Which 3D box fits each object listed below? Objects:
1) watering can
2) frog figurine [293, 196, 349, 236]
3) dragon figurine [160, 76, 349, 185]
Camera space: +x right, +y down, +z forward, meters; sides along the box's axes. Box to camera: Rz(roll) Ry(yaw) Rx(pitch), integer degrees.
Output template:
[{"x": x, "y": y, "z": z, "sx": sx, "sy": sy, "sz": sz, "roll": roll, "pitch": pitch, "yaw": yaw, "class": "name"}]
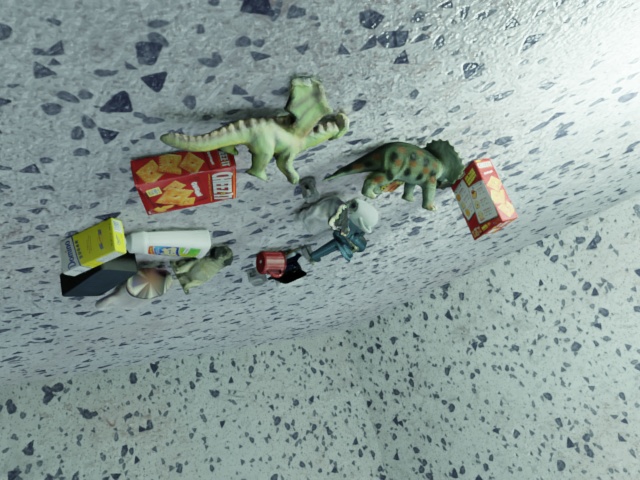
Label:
[{"x": -0.561, "y": 0.154, "z": 1.707, "sx": 0.221, "sy": 0.104, "sz": 0.351, "roll": -29, "pitch": 173, "yaw": 42, "class": "watering can"}, {"x": 0.005, "y": -0.079, "z": 1.574, "sx": 0.160, "sy": 0.122, "sz": 0.137, "roll": 15, "pitch": -171, "yaw": 33, "class": "frog figurine"}, {"x": -0.090, "y": -0.238, "z": 1.041, "sx": 0.410, "sy": 0.124, "sz": 0.239, "roll": 3, "pitch": 136, "yaw": -49, "class": "dragon figurine"}]
